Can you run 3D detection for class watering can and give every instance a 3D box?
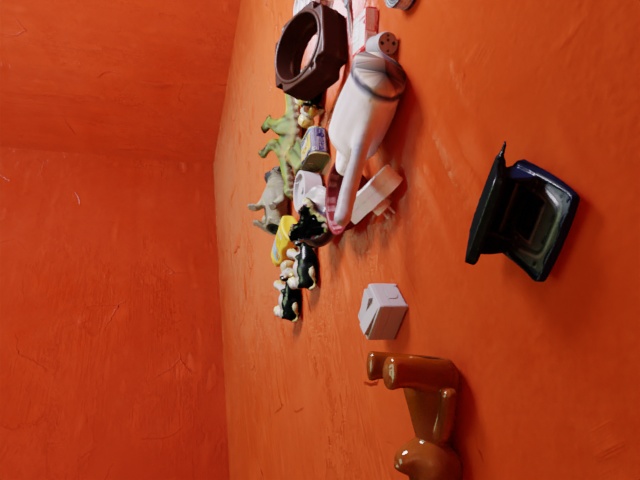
[{"bbox_3d":[0.076,-0.199,0.921,0.356,0.104,0.219,-86,15,-49],"label":"watering can"}]

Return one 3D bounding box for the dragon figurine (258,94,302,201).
[{"bbox_3d":[-0.068,-0.301,1.490,0.247,0.123,0.401,46,135,43],"label":"dragon figurine"}]

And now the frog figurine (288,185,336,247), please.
[{"bbox_3d":[0.004,-0.062,1.224,0.162,0.123,0.135,-46,-39,-61],"label":"frog figurine"}]
